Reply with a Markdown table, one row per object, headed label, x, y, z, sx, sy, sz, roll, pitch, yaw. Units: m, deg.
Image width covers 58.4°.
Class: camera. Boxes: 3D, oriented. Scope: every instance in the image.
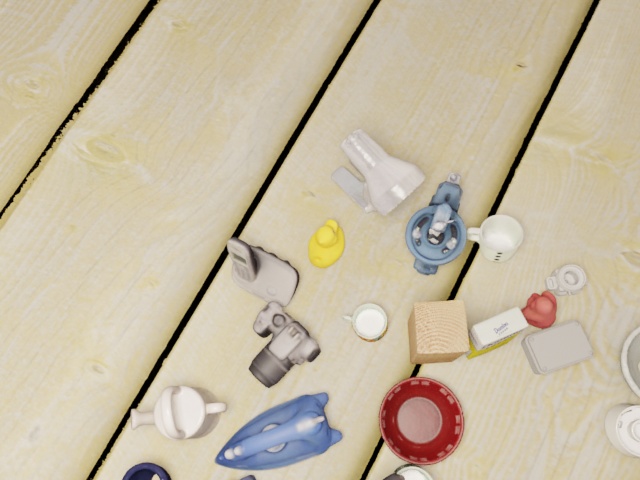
| label | x | y | z | sx | sy | sz | roll | pitch | yaw |
| --- | --- | --- | --- | --- | --- | --- | --- | --- | --- |
| camera | -0.090 | 0.216 | 1.151 | 0.143 | 0.101 | 0.137 | 41 | 80 | 15 |

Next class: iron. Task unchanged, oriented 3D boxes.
| label | x | y | z | sx | sy | sz | roll | pitch | yaw |
| --- | --- | --- | --- | --- | --- | --- | --- | --- | --- |
| iron | -0.094 | 0.377 | 1.080 | 0.258 | 0.141 | 0.118 | -22 | 72 | -2 |

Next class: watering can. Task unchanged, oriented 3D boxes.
| label | x | y | z | sx | sy | sz | roll | pitch | yaw |
| --- | --- | --- | --- | --- | --- | --- | --- | --- | --- |
| watering can | -0.268 | 0.330 | 1.082 | 0.173 | 0.194 | 0.101 | -30 | 72 | -4 |

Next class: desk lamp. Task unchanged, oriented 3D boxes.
| label | x | y | z | sx | sy | sz | roll | pitch | yaw |
| --- | --- | --- | --- | --- | --- | --- | --- | --- | --- |
| desk lamp | 0.112 | -0.131 | 1.181 | 0.118 | 0.214 | 0.203 | -43 | 74 | -8 |

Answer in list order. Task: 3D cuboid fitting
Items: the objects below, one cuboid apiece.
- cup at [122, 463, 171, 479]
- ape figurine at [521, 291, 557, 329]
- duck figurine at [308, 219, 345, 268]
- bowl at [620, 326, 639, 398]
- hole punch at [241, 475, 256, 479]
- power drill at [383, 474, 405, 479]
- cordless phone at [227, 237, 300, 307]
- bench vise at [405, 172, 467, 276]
| label | x | y | z | sx | sy | sz | roll | pitch | yaw |
| --- | --- | --- | --- | --- | --- | --- | --- | --- | --- |
| cup | -0.313 | 0.481 | 1.091 | 0.092 | 0.095 | 0.117 | -36 | 73 | -6 |
| ape figurine | 0.438 | 0.135 | 1.134 | 0.078 | 0.092 | 0.076 | -18 | 72 | 0 |
| duck figurine | 0.011 | 0.004 | 1.215 | 0.077 | 0.086 | 0.105 | 22 | 76 | 12 |
| bowl | 0.647 | 0.241 | 1.091 | 0.167 | 0.075 | 0.167 | -1 | 73 | 5 |
| hole punch | -0.158 | 0.506 | 1.072 | 0.108 | 0.091 | 0.101 | -30 | 72 | -4 |
| power drill | 0.064 | 0.490 | 0.996 | 0.075 | 0.208 | 0.230 | 41 | 80 | 16 |
| cordless phone | -0.119 | 0.059 | 1.158 | 0.147 | 0.185 | 0.094 | 23 | 76 | 12 |
| bench vise | 0.231 | -0.050 | 1.142 | 0.121 | 0.220 | 0.207 | 0 | 73 | 6 |
